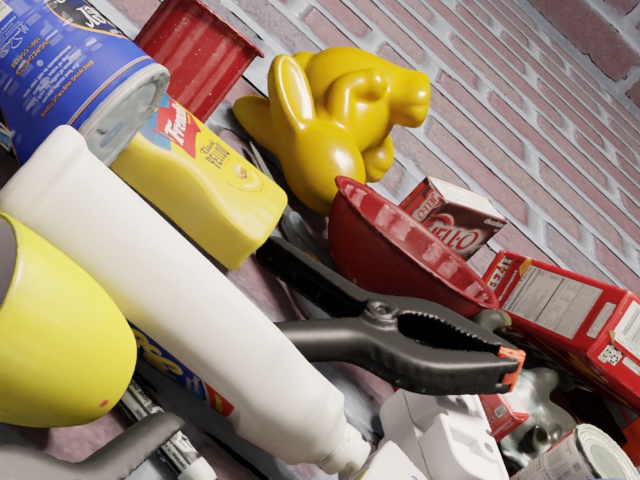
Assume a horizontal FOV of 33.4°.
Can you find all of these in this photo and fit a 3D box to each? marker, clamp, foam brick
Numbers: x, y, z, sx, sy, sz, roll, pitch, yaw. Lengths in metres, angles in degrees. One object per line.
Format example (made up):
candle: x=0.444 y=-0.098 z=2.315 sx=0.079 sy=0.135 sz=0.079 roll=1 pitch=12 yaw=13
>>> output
marker: x=-0.081 y=0.107 z=0.570 sx=0.121 sy=0.020 sz=0.020 roll=49 pitch=24 yaw=8
clamp: x=-0.110 y=0.121 z=0.477 sx=0.171 sy=0.039 sz=0.120 roll=23 pitch=32 yaw=-40
foam brick: x=0.216 y=0.162 z=0.917 sx=0.078 sy=0.051 sz=0.053 roll=19 pitch=35 yaw=-45
clamp: x=0.033 y=0.056 z=0.728 sx=0.210 sy=0.036 sz=0.164 roll=13 pitch=26 yaw=-2

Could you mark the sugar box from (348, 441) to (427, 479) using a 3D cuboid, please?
sugar box: x=0.033 y=0.188 z=0.593 sx=0.093 sy=0.048 sz=0.176 roll=47 pitch=20 yaw=5

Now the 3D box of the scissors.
scissors: x=-0.006 y=0.001 z=0.866 sx=0.096 sy=0.016 sz=0.202 roll=29 pitch=28 yaw=-35

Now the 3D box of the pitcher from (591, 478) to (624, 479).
pitcher: x=0.165 y=0.256 z=0.600 sx=0.149 sy=0.145 sz=0.242 roll=3 pitch=30 yaw=6

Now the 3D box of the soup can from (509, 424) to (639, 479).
soup can: x=0.164 y=0.183 z=0.739 sx=0.068 sy=0.102 sz=0.068 roll=35 pitch=25 yaw=-20

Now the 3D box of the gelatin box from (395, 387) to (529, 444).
gelatin box: x=0.100 y=0.115 z=0.782 sx=0.030 sy=0.073 sz=0.089 roll=16 pitch=37 yaw=-47

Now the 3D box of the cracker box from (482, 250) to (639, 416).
cracker box: x=0.250 y=0.095 z=0.955 sx=0.164 sy=0.072 sz=0.214 roll=36 pitch=-4 yaw=-20

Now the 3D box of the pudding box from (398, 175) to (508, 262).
pudding box: x=0.104 y=-0.007 z=0.962 sx=0.113 sy=0.090 sz=0.039 roll=11 pitch=40 yaw=-52

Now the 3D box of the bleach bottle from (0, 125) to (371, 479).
bleach bottle: x=-0.069 y=0.049 z=0.590 sx=0.250 sy=0.103 sz=0.068 roll=40 pitch=66 yaw=-12

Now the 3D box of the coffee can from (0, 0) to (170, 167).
coffee can: x=-0.177 y=-0.109 z=0.647 sx=0.140 sy=0.103 sz=0.102 roll=41 pitch=24 yaw=0

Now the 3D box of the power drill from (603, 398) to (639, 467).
power drill: x=0.357 y=0.217 z=1.055 sx=0.187 sy=0.057 sz=0.184 roll=33 pitch=23 yaw=-31

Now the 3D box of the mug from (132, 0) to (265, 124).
mug: x=-0.106 y=-0.141 z=0.836 sx=0.093 sy=0.081 sz=0.117 roll=37 pitch=3 yaw=-18

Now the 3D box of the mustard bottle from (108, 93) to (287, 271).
mustard bottle: x=-0.112 y=-0.066 z=0.749 sx=0.191 sy=0.058 sz=0.096 roll=40 pitch=26 yaw=-9

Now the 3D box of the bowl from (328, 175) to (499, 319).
bowl: x=0.060 y=0.020 z=0.831 sx=0.162 sy=0.055 sz=0.162 roll=36 pitch=12 yaw=-9
